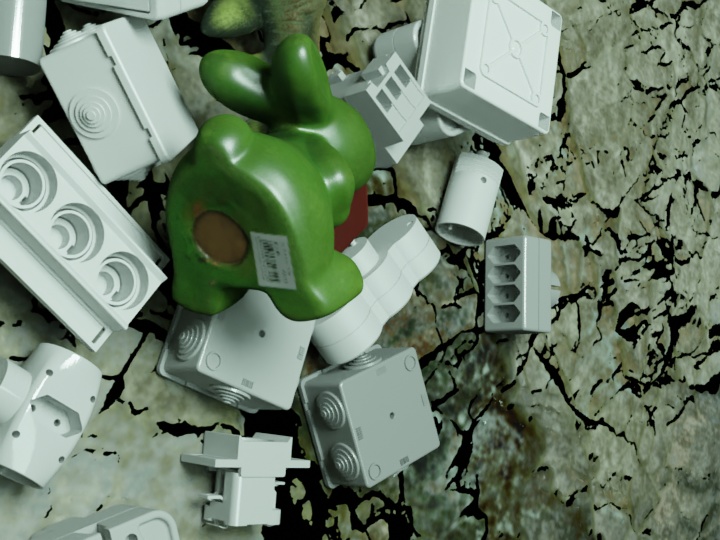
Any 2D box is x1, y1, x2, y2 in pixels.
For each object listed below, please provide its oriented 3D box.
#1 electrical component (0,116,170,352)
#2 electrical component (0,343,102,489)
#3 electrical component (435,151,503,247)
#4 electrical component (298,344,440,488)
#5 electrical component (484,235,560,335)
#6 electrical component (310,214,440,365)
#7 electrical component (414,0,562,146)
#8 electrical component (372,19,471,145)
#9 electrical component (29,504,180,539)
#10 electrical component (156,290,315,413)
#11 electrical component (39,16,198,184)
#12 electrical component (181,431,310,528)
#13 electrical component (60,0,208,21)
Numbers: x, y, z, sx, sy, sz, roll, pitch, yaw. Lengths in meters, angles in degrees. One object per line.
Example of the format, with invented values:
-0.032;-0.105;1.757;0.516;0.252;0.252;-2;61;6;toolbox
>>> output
-0.185;-0.020;0.651;0.121;0.063;0.078;51;55;-26;electrical component
-0.204;0.078;0.637;0.079;0.043;0.077;40;61;-32;electrical component
0.096;-0.066;0.924;0.043;0.043;0.081;33;65;-35;electrical component
0.009;0.111;0.823;0.100;0.048;0.099;-22;100;-41;electrical component
0.154;0.016;0.965;0.076;0.047;0.083;8;80;-41;electrical component
0.000;0.000;0.824;0.073;0.052;0.138;55;54;-19;electrical component
0.102;-0.169;0.849;0.109;0.056;0.108;21;72;-39;electrical component
0.051;-0.154;0.882;0.054;0.059;0.095;-27;103;-41;electrical component
-0.163;0.181;0.652;0.095;0.059;0.053;-16;96;-42;electrical component
-0.081;0.045;0.748;0.100;0.048;0.099;30;66;-36;electrical component
-0.150;-0.108;0.677;0.099;0.048;0.099;-79;146;-71;electrical component
-0.080;0.145;0.744;0.081;0.042;0.063;9;83;-41;electrical component
-0.151;-0.197;0.672;0.061;0.096;0.061;-41;141;-53;electrical component
